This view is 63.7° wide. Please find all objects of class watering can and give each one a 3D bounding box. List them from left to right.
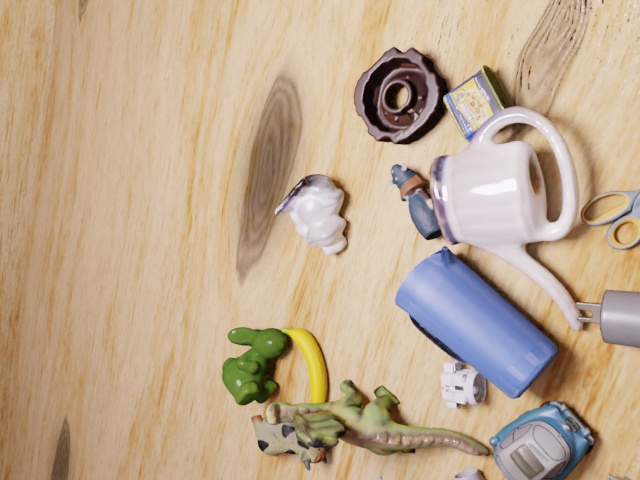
[{"bbox_3d":[0.291,-0.029,0.813,0.223,0.105,0.346,-6,95,40],"label":"watering can"}]

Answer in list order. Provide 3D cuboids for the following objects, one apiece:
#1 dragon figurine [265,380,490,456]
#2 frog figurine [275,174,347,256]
[{"bbox_3d":[0.062,0.343,0.919,0.409,0.242,0.122,-2,86,42],"label":"dragon figurine"},{"bbox_3d":[0.003,-0.054,1.069,0.159,0.125,0.135,40,112,-8],"label":"frog figurine"}]
